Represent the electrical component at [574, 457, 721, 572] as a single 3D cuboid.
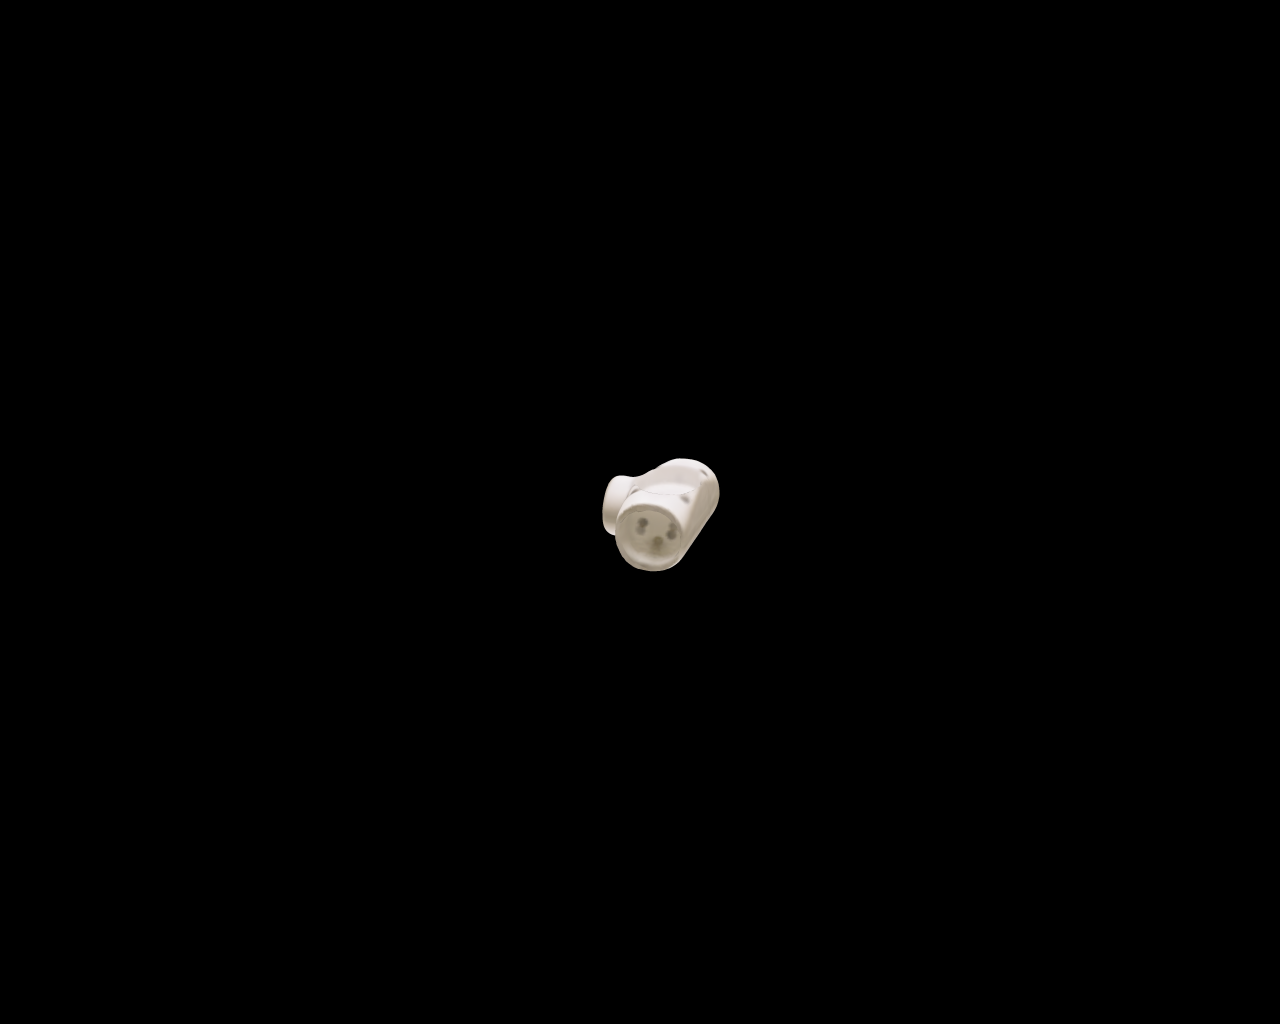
[{"bbox_3d":[0.001,-0.003,0.650,0.079,0.044,0.077,8,26,18],"label":"electrical component"}]
